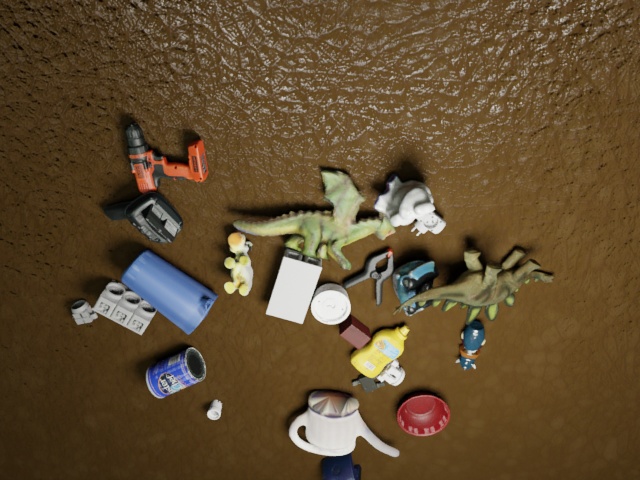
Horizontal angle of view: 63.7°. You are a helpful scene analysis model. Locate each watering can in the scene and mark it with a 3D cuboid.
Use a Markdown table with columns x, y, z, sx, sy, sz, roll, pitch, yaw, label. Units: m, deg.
| x | y | z | sx | sy | sz | roll | pitch | yaw | label |
| --- | --- | --- | --- | --- | --- | --- | --- | --- | --- |
| 0.079 | 0.573 | 1.582 | 0.348 | 0.106 | 0.220 | 4 | 113 | 1 | watering can |

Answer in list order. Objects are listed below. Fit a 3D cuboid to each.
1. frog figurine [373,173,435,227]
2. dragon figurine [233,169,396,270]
| x | y | z | sx | sy | sz | roll | pitch | yaw | label |
| --- | --- | --- | --- | --- | --- | --- | --- | --- | --- |
| 0.227 | -0.087 | 1.265 | 0.139 | 0.161 | 0.120 | -37 | 126 | -26 | frog figurine |
| 0.004 | -0.067 | 1.337 | 0.409 | 0.123 | 0.242 | 21 | 95 | -9 | dragon figurine |
